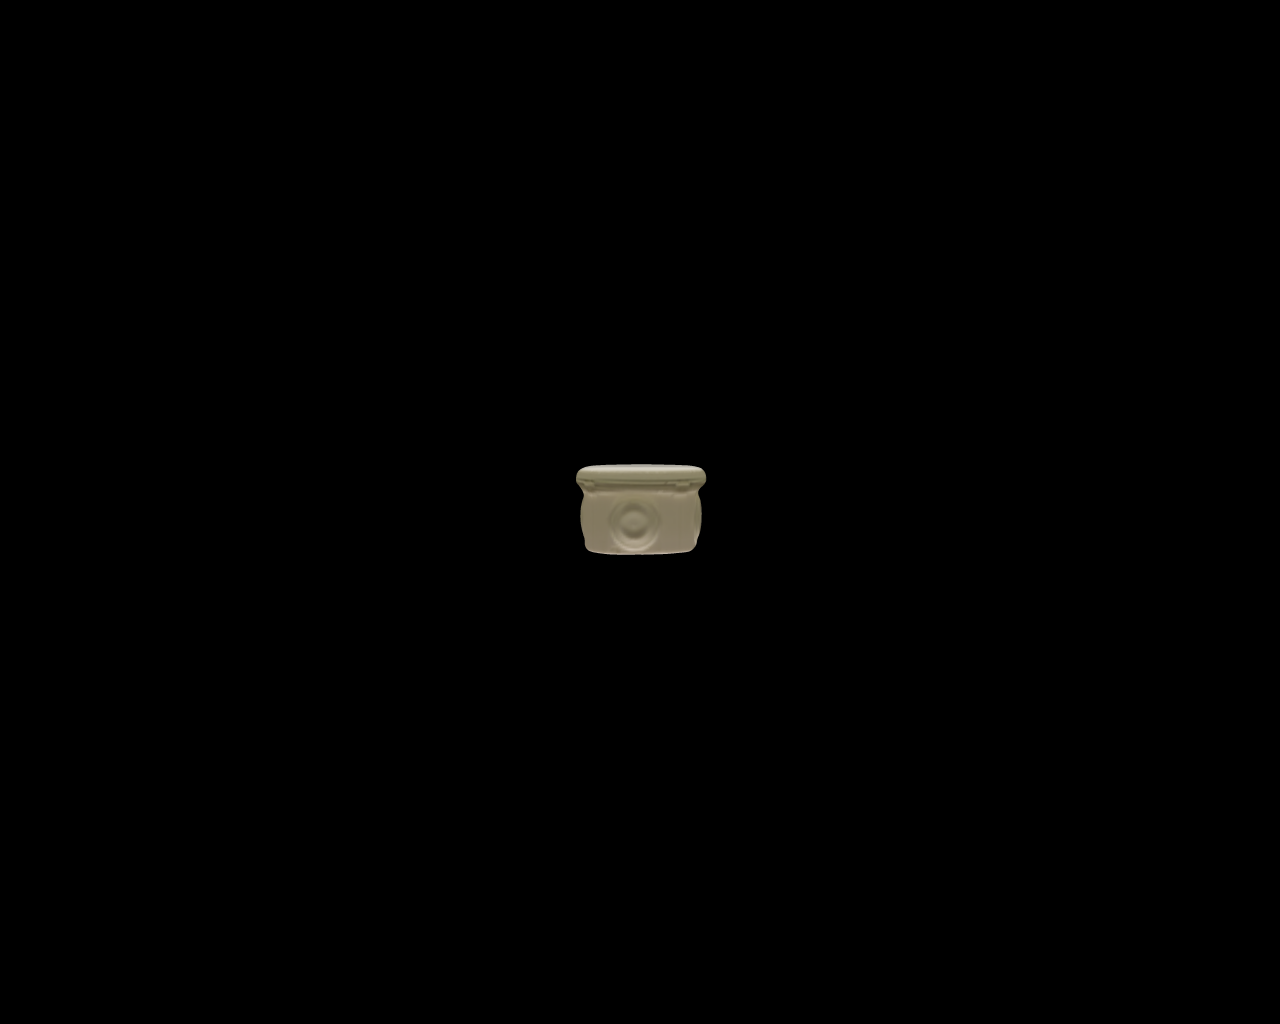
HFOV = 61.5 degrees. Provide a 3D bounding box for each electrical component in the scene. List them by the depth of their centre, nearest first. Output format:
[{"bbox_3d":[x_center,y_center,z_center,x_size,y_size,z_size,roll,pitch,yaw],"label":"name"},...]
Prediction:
[{"bbox_3d":[0.001,-0.003,0.650,0.080,0.051,0.080,0,4,0],"label":"electrical component"}]
